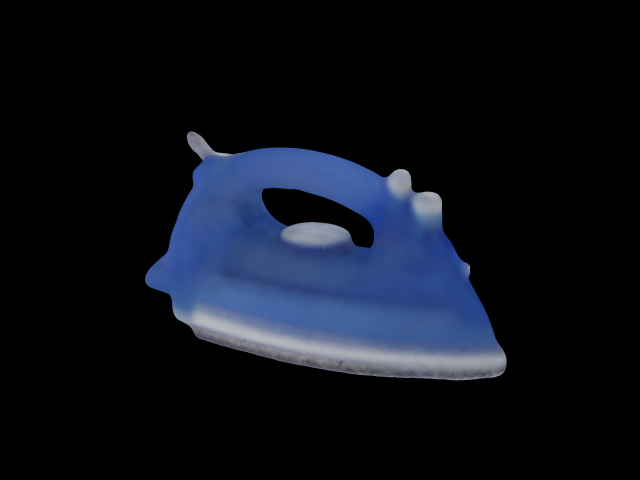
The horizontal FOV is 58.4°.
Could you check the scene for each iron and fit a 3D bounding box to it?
[{"bbox_3d":[0.004,0.001,0.400,0.257,0.141,0.119,8,19,25],"label":"iron"}]
